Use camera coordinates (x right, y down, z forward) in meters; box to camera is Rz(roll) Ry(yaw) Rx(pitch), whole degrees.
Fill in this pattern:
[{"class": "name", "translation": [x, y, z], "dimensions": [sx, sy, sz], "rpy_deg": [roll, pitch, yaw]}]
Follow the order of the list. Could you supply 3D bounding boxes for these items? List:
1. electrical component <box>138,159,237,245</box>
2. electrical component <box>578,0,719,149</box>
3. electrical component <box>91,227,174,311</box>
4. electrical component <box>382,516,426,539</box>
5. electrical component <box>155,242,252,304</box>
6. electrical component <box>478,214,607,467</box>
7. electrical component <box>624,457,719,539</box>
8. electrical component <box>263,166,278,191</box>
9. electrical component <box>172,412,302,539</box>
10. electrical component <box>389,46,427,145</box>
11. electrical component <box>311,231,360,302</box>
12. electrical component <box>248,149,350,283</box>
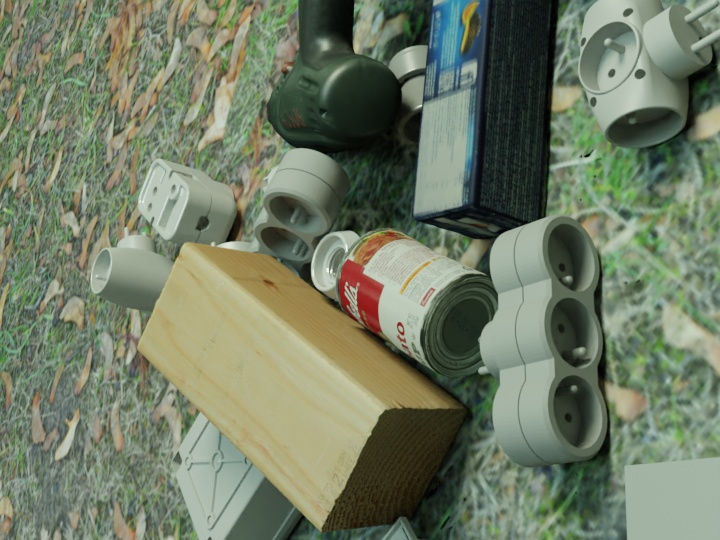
[{"class": "electrical component", "translation": [-0.153, -0.057, 0.970], "dimensions": [0.095, 0.059, 0.053], "rpy_deg": [40, 110, 51]}, {"class": "electrical component", "translation": [0.163, -0.118, 0.584], "dimensions": [0.079, 0.044, 0.077], "rpy_deg": [-30, 55, 45]}, {"class": "electrical component", "translation": [-0.209, -0.006, 1.012], "dimensions": [0.043, 0.077, 0.079], "rpy_deg": [-41, 47, 38]}, {"class": "electrical component", "translation": [0.021, 0.192, 0.646], "dimensions": [0.042, 0.064, 0.081], "rpy_deg": [-56, 40, 22]}, {"class": "electrical component", "translation": [-0.128, 0.012, 0.918], "dimensions": [0.138, 0.052, 0.073], "rpy_deg": [-38, 48, 41]}, {"class": "electrical component", "translation": [0.094, 0.043, 0.612], "dimensions": [0.074, 0.052, 0.138], "rpy_deg": [-21, 62, 48]}, {"class": "electrical component", "translation": [0.202, 0.127, 0.430], "dimensions": [0.186, 0.060, 0.105], "rpy_deg": [-19, 63, 49]}, {"class": "electrical component", "translation": [-0.052, -0.071, 0.859], "dimensions": [0.046, 0.040, 0.040], "rpy_deg": [-14, 66, 56]}, {"class": "electrical component", "translation": [-0.084, 0.146, 0.808], "dimensions": [0.108, 0.056, 0.108], "rpy_deg": [-58, 39, 22]}, {"class": "electrical component", "translation": [0.044, -0.121, 0.743], "dimensions": [0.045, 0.045, 0.055], "rpy_deg": [-38, 49, 39]}, {"class": "electrical component", "translation": [0.000, 0.000, 0.749], "dimensions": [0.066, 0.055, 0.048], "rpy_deg": [-39, 49, 39]}, {"class": "electrical component", "translation": [-0.041, -0.048, 0.795], "dimensions": [0.138, 0.052, 0.073], "rpy_deg": [116, 179, -60]}]
